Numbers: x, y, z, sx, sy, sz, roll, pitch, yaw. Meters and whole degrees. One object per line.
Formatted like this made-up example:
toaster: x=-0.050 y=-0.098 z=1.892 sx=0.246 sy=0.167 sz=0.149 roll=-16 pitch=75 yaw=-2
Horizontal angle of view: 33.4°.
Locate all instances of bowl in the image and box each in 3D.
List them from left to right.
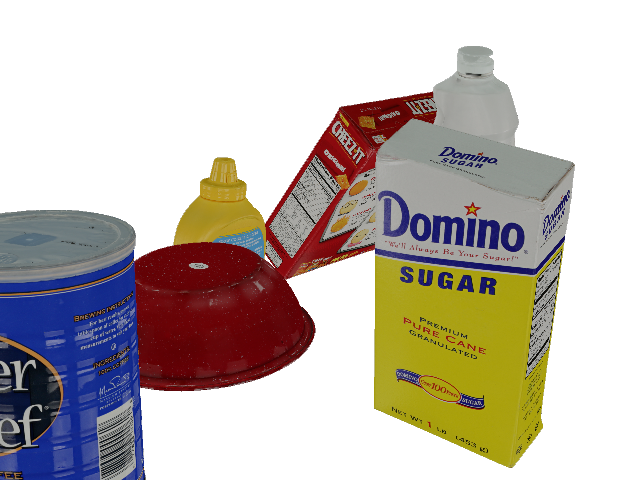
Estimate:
bowl: x=-0.084 y=0.042 z=0.738 sx=0.162 sy=0.055 sz=0.162 roll=-2 pitch=21 yaw=0

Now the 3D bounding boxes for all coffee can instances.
coffee can: x=-0.143 y=0.064 z=0.542 sx=0.103 sy=0.140 sz=0.103 roll=0 pitch=17 yaw=0

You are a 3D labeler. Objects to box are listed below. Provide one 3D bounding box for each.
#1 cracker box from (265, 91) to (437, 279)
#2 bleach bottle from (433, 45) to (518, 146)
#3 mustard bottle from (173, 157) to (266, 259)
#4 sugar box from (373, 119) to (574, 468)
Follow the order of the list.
cracker box: x=0.043 y=-0.063 z=1.186 sx=0.163 sy=0.072 sz=0.214 roll=-17 pitch=-29 yaw=-44
bleach bottle: x=0.121 y=-0.050 z=0.953 sx=0.103 sy=0.251 sz=0.068 roll=16 pitch=32 yaw=27
mustard bottle: x=-0.090 y=0.021 z=0.951 sx=0.058 sy=0.192 sz=0.096 roll=19 pitch=22 yaw=38
sugar box: x=0.076 y=0.031 z=0.566 sx=0.093 sy=0.176 sz=0.048 roll=19 pitch=42 yaw=28
